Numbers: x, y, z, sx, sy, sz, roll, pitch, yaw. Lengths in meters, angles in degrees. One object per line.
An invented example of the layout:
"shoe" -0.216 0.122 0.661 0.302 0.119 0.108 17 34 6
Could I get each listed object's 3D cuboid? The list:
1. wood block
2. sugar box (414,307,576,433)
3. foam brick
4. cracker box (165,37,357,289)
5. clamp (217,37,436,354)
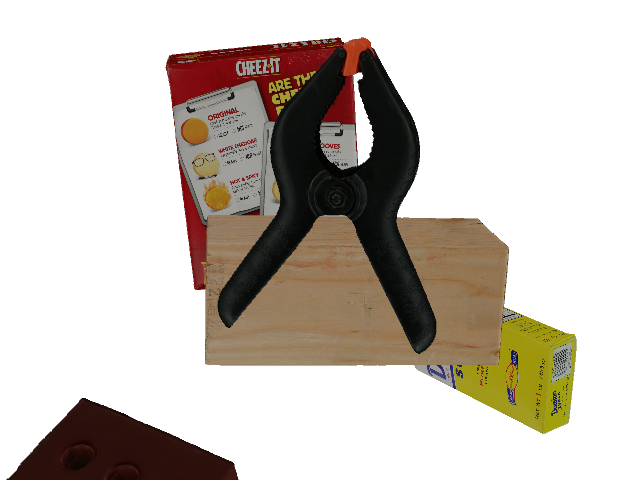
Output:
"wood block" 0.020 0.035 0.770 0.206 0.090 0.091 1 14 -6
"sugar box" 0.166 0.111 1.049 0.048 0.093 0.176 -14 23 -39
"foam brick" -0.076 0.109 0.426 0.078 0.051 0.052 18 44 23
"cracker box" -0.048 -0.071 0.988 0.164 0.214 0.072 -7 20 -5
"clamp" 0.000 -0.021 0.572 0.120 0.171 0.039 -2 11 1
